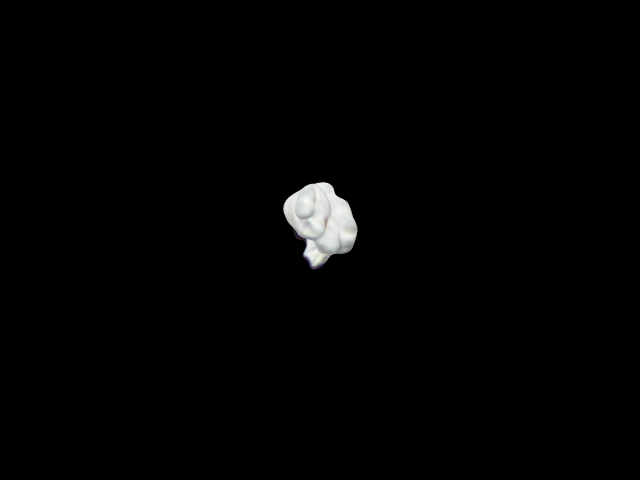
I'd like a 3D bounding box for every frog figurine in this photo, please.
[{"bbox_3d":[0.003,-0.043,0.850,0.123,0.141,0.156,0,-36,0],"label":"frog figurine"}]
